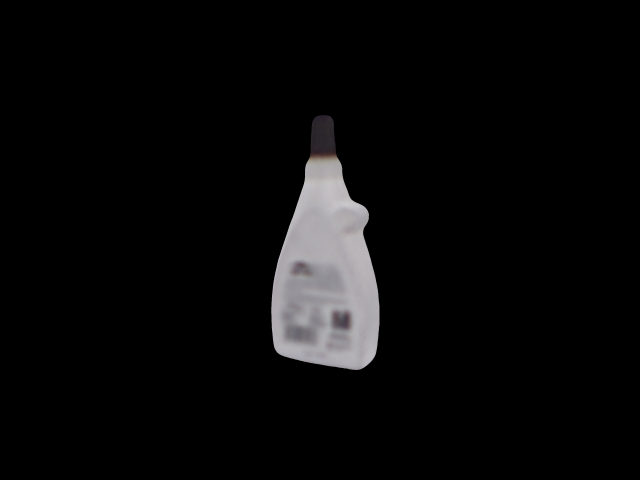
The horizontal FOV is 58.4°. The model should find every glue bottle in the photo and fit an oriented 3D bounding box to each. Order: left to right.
[{"bbox_3d":[0.004,0.001,0.400,0.078,0.173,0.037,6,15,23],"label":"glue bottle"}]
